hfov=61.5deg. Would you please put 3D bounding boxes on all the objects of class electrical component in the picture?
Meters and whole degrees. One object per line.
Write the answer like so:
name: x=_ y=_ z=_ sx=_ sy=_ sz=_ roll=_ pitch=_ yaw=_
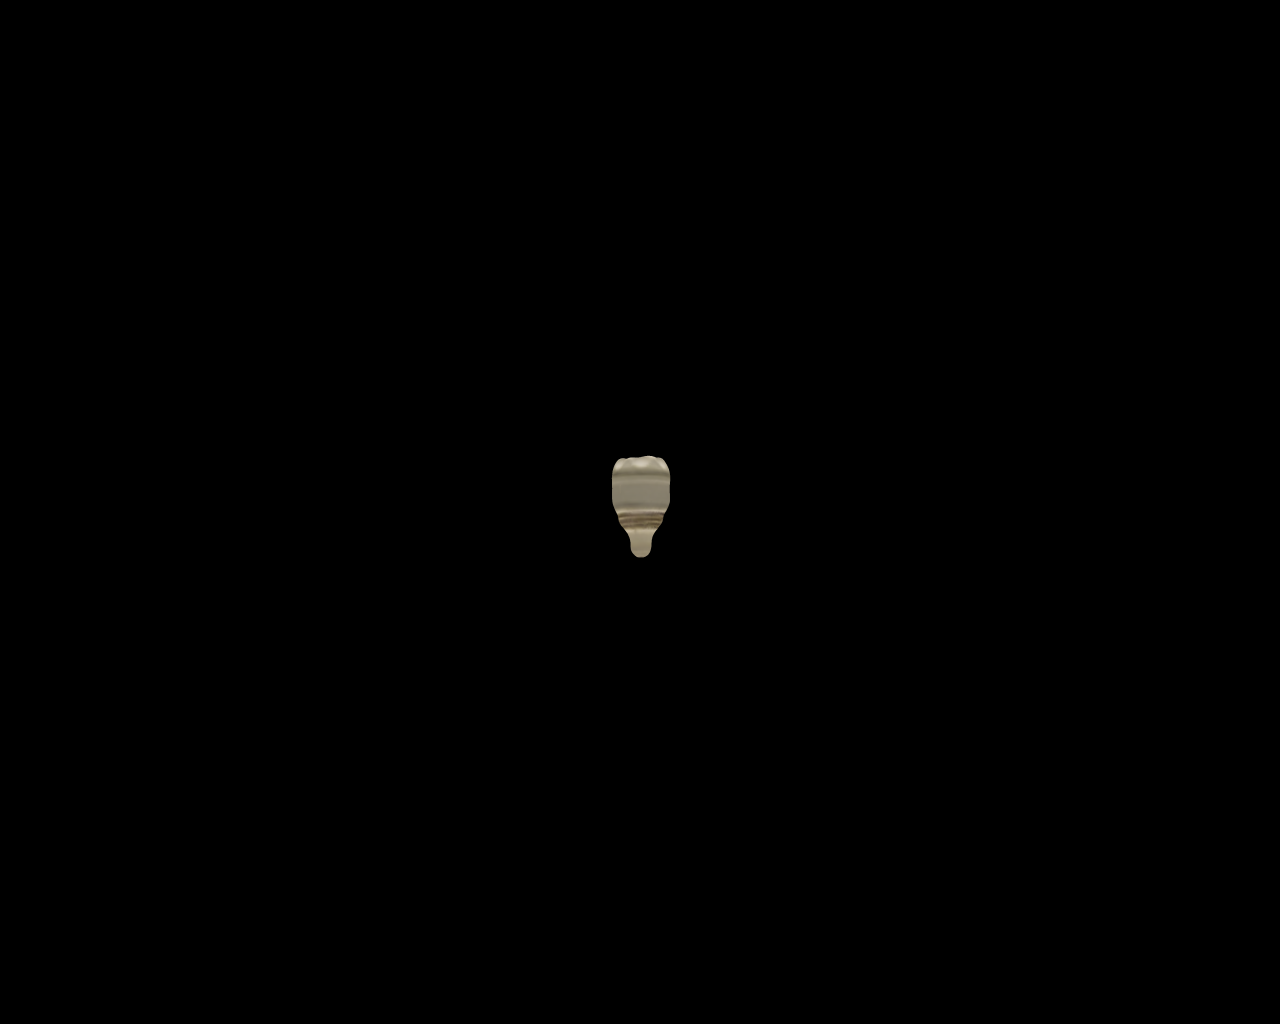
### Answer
electrical component: x=0.001 y=-0.003 z=0.650 sx=0.035 sy=0.061 sz=0.035 roll=0 pitch=-3 yaw=0
